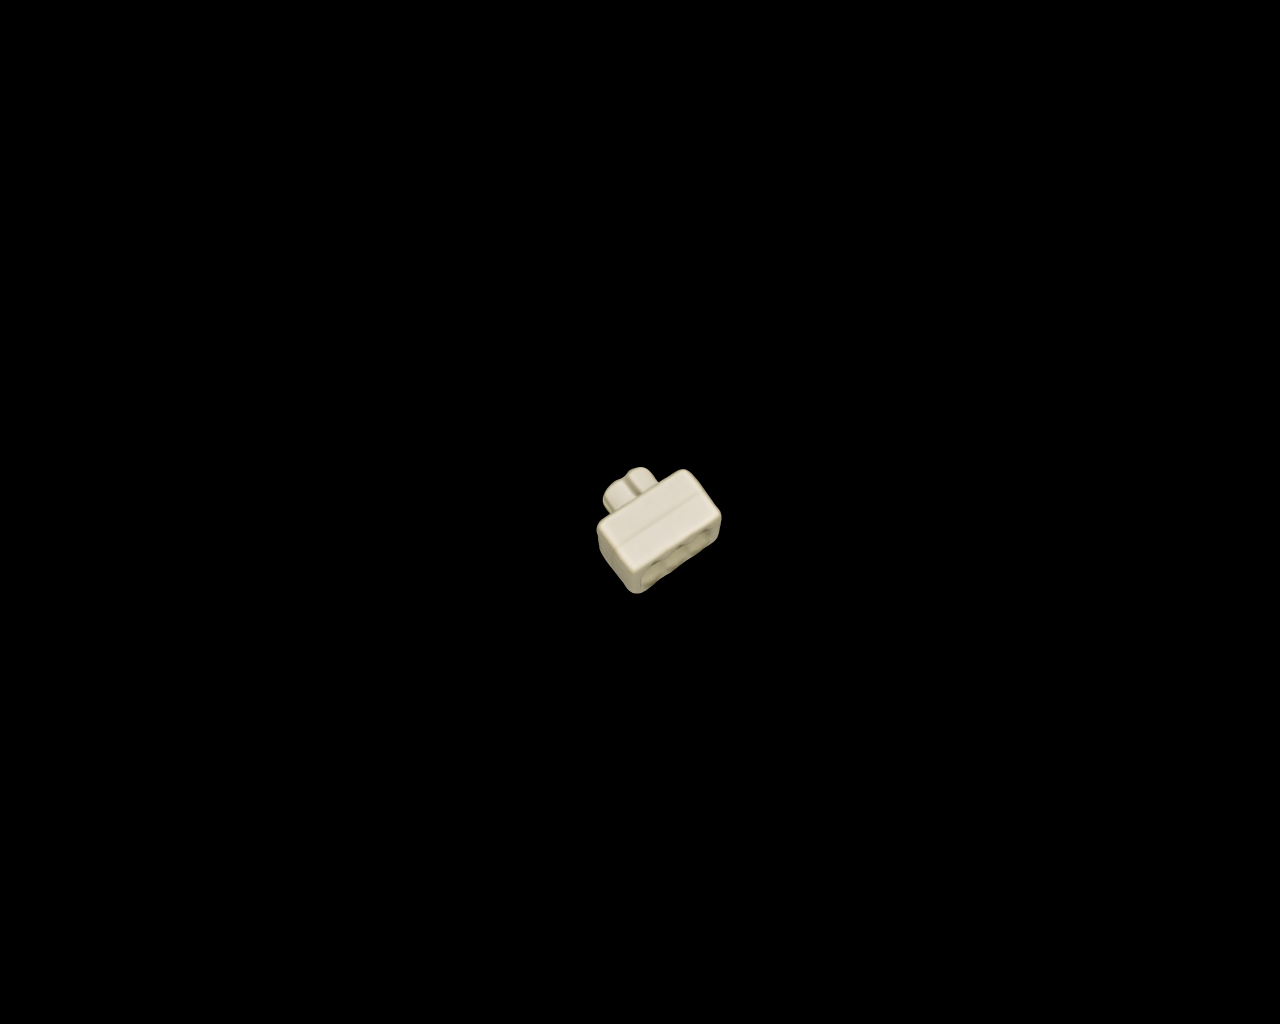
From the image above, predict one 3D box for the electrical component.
[{"bbox_3d":[0.001,-0.003,0.650,0.066,0.077,0.047,-33,-16,-11],"label":"electrical component"}]
